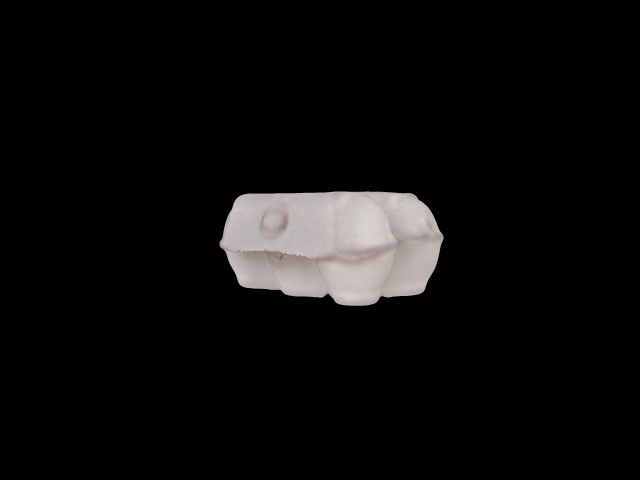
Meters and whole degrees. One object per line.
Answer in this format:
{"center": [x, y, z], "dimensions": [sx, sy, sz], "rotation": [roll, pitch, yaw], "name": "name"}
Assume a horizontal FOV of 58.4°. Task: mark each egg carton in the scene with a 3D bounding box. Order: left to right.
{"center": [0.004, 0.001, 0.400], "dimensions": [0.149, 0.069, 0.107], "rotation": [4, 6, 44], "name": "egg carton"}
